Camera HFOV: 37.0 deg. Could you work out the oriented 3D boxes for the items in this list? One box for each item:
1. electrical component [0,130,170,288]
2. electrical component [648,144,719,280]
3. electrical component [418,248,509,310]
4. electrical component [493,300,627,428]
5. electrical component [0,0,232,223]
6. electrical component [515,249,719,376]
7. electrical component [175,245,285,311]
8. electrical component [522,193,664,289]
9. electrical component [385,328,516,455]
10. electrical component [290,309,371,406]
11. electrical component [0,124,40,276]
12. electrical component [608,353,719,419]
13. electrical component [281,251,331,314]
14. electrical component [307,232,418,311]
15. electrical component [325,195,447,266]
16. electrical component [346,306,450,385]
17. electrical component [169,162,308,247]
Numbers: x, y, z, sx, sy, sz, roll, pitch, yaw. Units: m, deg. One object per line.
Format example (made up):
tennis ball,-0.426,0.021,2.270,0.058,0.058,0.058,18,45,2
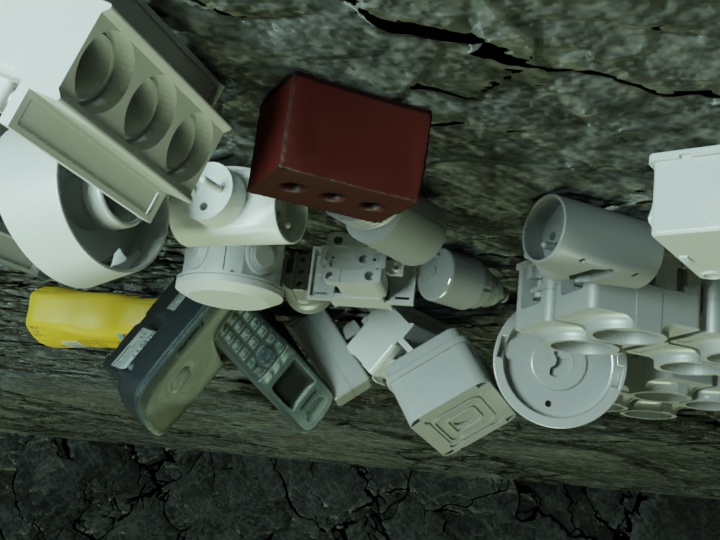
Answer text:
electrical component,-0.156,-0.040,0.606,0.064,0.099,0.099,-10,159,29
electrical component,0.212,-0.030,0.580,0.100,0.048,0.100,-4,160,35
electrical component,0.079,0.010,0.797,0.078,0.040,0.040,17,162,-34
electrical component,0.165,0.079,0.903,0.108,0.108,0.060,5,171,6
electrical component,-0.117,-0.080,0.489,0.063,0.078,0.121,24,172,22
electrical component,0.219,0.031,0.782,0.186,0.060,0.105,12,164,-19
electrical component,-0.095,-0.002,0.804,0.080,0.051,0.080,6,165,2
electrical component,0.135,-0.014,0.679,0.077,0.043,0.079,14,164,-25
electrical component,0.078,0.106,0.924,0.078,0.057,0.113,-31,149,7
electrical component,-0.011,0.072,1.023,0.076,0.083,0.047,-32,165,-5
electrical component,-0.227,-0.053,0.636,0.063,0.078,0.121,23,176,32
electrical component,0.277,0.098,1.009,0.105,0.060,0.186,11,164,-18
electrical component,-0.043,0.009,0.848,0.040,0.040,0.046,4,159,9
electrical component,0.000,0.000,0.792,0.081,0.042,0.063,3,161,11
electrical component,0.014,-0.034,0.652,0.043,0.043,0.081,-5,161,35
electrical component,0.046,0.074,0.980,0.078,0.063,0.121,46,-169,35
electrical component,-0.084,-0.042,0.659,0.077,0.044,0.079,-1,164,25
